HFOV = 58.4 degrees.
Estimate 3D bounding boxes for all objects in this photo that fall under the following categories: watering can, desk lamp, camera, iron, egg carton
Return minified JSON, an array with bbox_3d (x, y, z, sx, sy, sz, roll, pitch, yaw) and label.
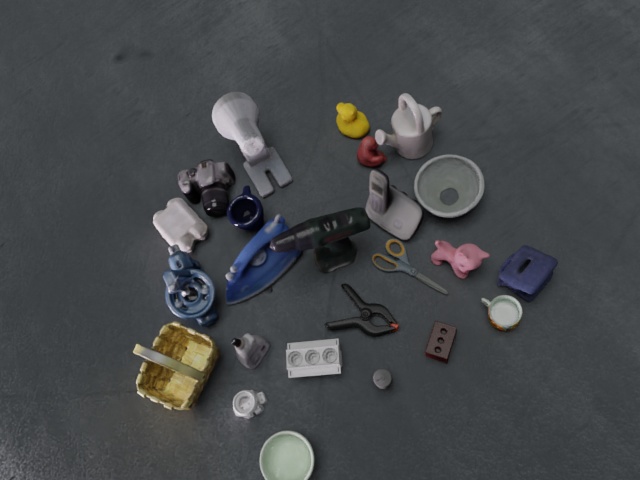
[{"bbox_3d":[0.222,-0.284,1.423,0.100,0.194,0.173,38,81,22],"label":"watering can"},{"bbox_3d":[-0.175,-0.252,1.481,0.118,0.214,0.203,-32,67,-1],"label":"desk lamp"},{"bbox_3d":[-0.301,-0.134,1.523,0.143,0.101,0.137,-14,67,6],"label":"camera"},{"bbox_3d":[-0.159,0.046,1.403,0.118,0.142,0.258,38,81,22],"label":"iron"},{"bbox_3d":[-0.371,-0.038,1.518,0.107,0.069,0.150,-44,68,-7],"label":"egg carton"}]

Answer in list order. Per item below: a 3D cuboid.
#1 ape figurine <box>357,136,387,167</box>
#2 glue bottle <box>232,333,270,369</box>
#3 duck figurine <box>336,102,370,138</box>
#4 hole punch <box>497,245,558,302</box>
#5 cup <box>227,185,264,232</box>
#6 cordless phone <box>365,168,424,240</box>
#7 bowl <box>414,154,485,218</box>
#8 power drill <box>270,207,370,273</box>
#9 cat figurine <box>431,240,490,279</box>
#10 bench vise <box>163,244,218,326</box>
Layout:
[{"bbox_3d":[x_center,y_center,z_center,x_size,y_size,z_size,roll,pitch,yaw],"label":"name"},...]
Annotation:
[{"bbox_3d":[0.130,-0.235,1.479,0.076,0.092,0.078,-8,68,9],"label":"ape figurine"},{"bbox_3d":[-0.168,0.247,1.312,0.037,0.173,0.078,31,78,21],"label":"glue bottle"},{"bbox_3d":[0.084,-0.326,1.526,0.077,0.086,0.104,-44,67,-7],"label":"duck figurine"},{"bbox_3d":[0.466,0.071,1.294,0.101,0.091,0.109,38,81,22],"label":"hole punch"},{"bbox_3d":[-0.182,-0.072,1.479,0.091,0.095,0.118,-4,69,10],"label":"cup"},{"bbox_3d":[0.174,-0.090,1.364,0.147,0.185,0.094,33,79,21],"label":"cordless phone"},{"bbox_3d":[0.316,-0.121,1.407,0.167,0.075,0.167,-4,69,10],"label":"bowl"},{"bbox_3d":[0.012,0.005,1.348,0.229,0.209,0.075,-24,66,2],"label":"power drill"},{"bbox_3d":[0.322,0.035,1.323,0.127,0.118,0.067,28,77,20],"label":"cat figurine"},{"bbox_3d":[-0.340,0.101,1.377,0.121,0.220,0.207,-44,67,-7],"label":"bench vise"}]
